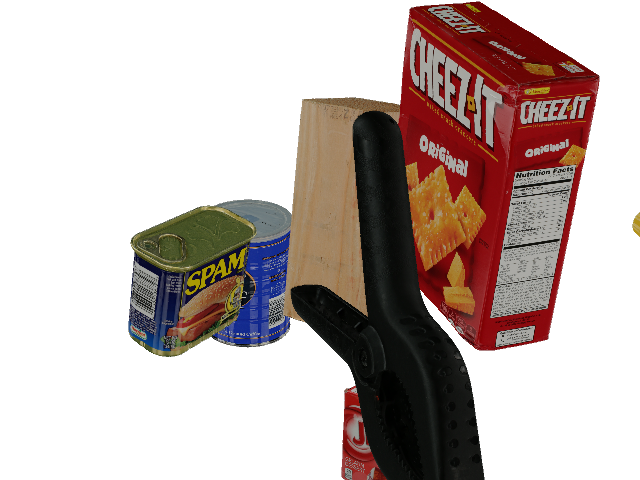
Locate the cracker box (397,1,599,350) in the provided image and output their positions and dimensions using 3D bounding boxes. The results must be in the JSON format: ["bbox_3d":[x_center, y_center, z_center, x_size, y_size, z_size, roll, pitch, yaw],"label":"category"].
[{"bbox_3d":[0.116,-0.050,0.799,0.072,0.214,0.164,-9,32,-21],"label":"cracker box"}]

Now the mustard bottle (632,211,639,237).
[{"bbox_3d":[0.264,0.026,0.647,0.096,0.058,0.192,-21,34,-23],"label":"mustard bottle"}]

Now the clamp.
[{"bbox_3d":[0.038,0.049,0.549,0.036,0.165,0.210,-6,47,-21],"label":"clamp"}]

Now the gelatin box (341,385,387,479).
[{"bbox_3d":[0.058,0.148,0.774,0.089,0.073,0.030,14,21,32],"label":"gelatin box"}]

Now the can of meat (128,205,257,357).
[{"bbox_3d":[-0.101,0.031,0.826,0.057,0.084,0.101,27,33,27],"label":"can of meat"}]

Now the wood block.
[{"bbox_3d":[0.033,-0.025,1.001,0.090,0.206,0.090,15,17,36],"label":"wood block"}]

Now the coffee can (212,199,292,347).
[{"bbox_3d":[-0.084,0.037,1.230,0.103,0.140,0.103,2,26,-1],"label":"coffee can"}]
